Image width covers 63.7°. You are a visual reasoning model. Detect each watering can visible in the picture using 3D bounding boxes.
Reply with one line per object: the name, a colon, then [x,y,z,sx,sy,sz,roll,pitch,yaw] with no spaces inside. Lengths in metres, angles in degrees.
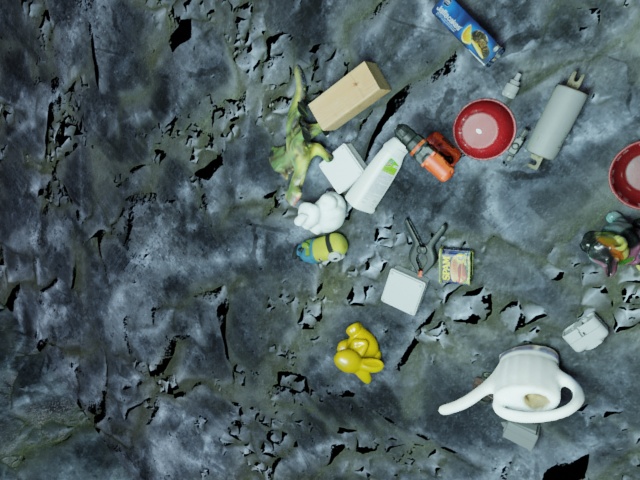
watering can: [0.488,0.373,1.327,0.346,0.229,0.102,-9,116,29]

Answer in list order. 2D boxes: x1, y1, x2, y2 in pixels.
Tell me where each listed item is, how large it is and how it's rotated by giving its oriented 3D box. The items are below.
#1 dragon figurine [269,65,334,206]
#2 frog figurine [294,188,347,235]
dragon figurine: [-0.089,-0.296,1.550,0.239,0.122,0.417,-31,60,41]
frog figurine: [0.005,-0.077,1.521,0.123,0.161,0.135,43,118,10]
